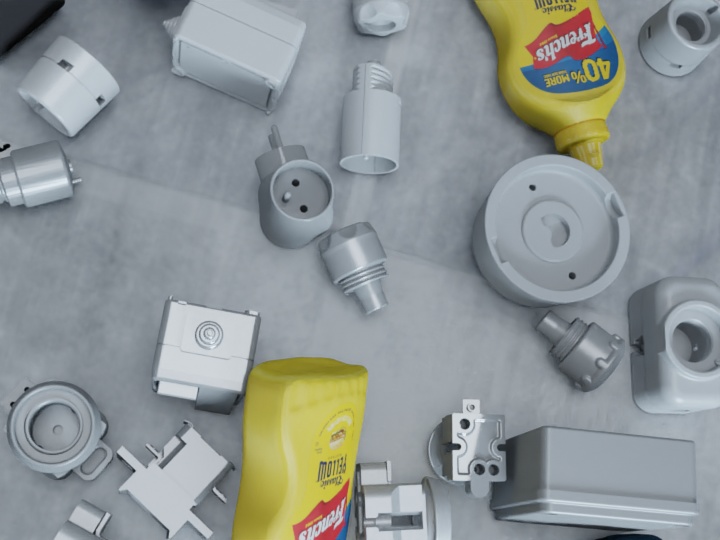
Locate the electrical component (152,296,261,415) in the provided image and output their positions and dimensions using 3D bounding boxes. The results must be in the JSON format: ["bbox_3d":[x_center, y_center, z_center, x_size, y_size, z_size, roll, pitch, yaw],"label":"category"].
[{"bbox_3d":[-0.102,0.057,0.703,0.062,0.096,0.061,11,76,-8],"label":"electrical component"}]

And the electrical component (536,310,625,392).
[{"bbox_3d":[0.158,0.055,0.782,0.062,0.048,0.048,38,73,7],"label":"electrical component"}]

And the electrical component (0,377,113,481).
[{"bbox_3d":[-0.196,0.102,0.695,0.078,0.057,0.058,41,73,0],"label":"electrical component"}]

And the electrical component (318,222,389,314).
[{"bbox_3d":[0.000,0.000,0.763,0.043,0.043,0.062,-23,85,-15],"label":"electrical component"}]

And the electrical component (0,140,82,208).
[{"bbox_3d":[-0.232,-0.062,0.734,0.078,0.040,0.040,-16,81,-14],"label":"electrical component"}]

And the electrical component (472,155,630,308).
[{"bbox_3d":[0.134,-0.024,0.785,0.108,0.060,0.108,2,77,-10],"label":"electrical component"}]

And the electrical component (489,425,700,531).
[{"bbox_3d":[0.155,0.142,0.727,0.109,0.108,0.056,7,73,-9],"label":"electrical component"}]

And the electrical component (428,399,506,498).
[{"bbox_3d":[0.074,0.124,0.743,0.048,0.055,0.066,3,77,-11],"label":"electrical component"}]

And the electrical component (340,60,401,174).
[{"bbox_3d":[0.009,-0.116,0.791,0.043,0.043,0.081,5,76,-10],"label":"electrical component"}]

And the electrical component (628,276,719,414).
[{"bbox_3d":[0.235,0.055,0.788,0.054,0.059,0.095,3,77,-10],"label":"electrical component"}]

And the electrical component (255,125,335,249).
[{"bbox_3d":[-0.050,-0.062,0.750,0.043,0.077,0.079,-15,80,-14],"label":"electrical component"}]

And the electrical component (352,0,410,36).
[{"bbox_3d":[0.015,-0.213,0.814,0.043,0.043,0.062,-1,77,-11],"label":"electrical component"}]

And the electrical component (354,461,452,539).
[{"bbox_3d":[0.028,0.168,0.724,0.057,0.058,0.078,-1,77,-8],"label":"electrical component"}]

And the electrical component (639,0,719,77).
[{"bbox_3d":[0.257,-0.188,0.854,0.055,0.047,0.055,2,77,-10],"label":"electrical component"}]

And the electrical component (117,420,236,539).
[{"bbox_3d":[-0.121,0.138,0.710,0.081,0.042,0.064,43,70,0],"label":"electrical component"}]

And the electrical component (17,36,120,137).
[{"bbox_3d":[-0.204,-0.126,0.747,0.055,0.055,0.047,39,77,-1],"label":"electrical component"}]

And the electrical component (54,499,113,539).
[{"bbox_3d":[-0.171,0.194,0.679,0.057,0.058,0.078,29,74,0],"label":"electrical component"}]

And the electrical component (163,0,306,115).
[{"bbox_3d":[-0.093,-0.166,0.773,0.096,0.061,0.061,23,74,-5],"label":"electrical component"}]
